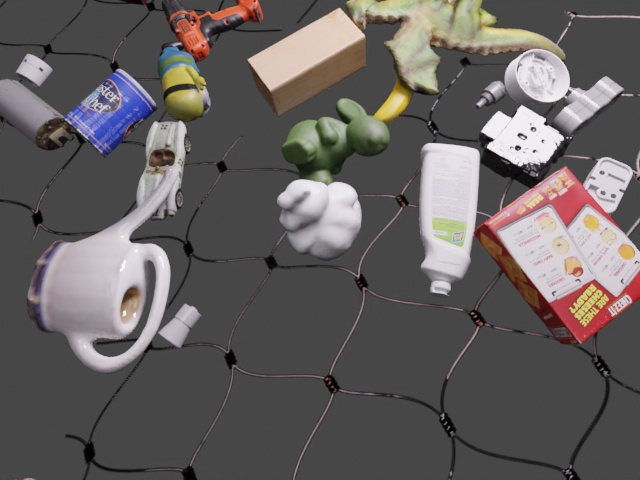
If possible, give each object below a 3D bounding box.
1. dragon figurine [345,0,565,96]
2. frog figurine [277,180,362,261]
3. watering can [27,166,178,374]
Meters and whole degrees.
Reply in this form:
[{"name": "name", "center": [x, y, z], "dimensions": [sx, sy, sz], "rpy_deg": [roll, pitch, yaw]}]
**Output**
[{"name": "dragon figurine", "center": [0.234, -0.371, 0.968], "dimensions": [0.412, 0.121, 0.244], "rpy_deg": [34, 82, 8]}, {"name": "frog figurine", "center": [0.003, -0.041, 0.822], "dimensions": [0.138, 0.157, 0.124], "rpy_deg": [-39, 69, -9]}, {"name": "watering can", "center": [-0.350, 0.038, 0.856], "dimensions": [0.224, 0.102, 0.353], "rpy_deg": [2, 71, 9]}]
